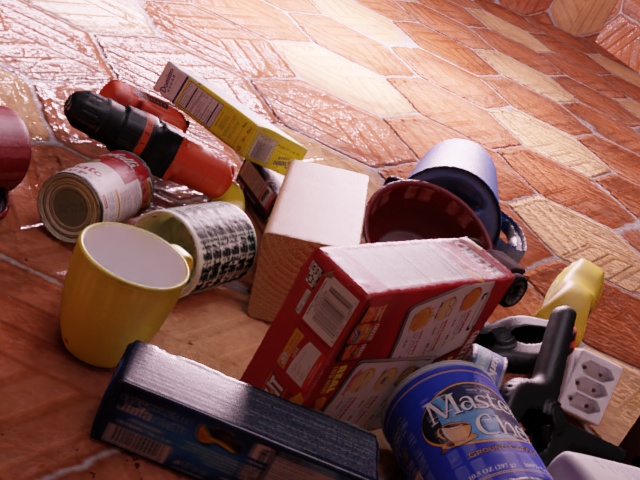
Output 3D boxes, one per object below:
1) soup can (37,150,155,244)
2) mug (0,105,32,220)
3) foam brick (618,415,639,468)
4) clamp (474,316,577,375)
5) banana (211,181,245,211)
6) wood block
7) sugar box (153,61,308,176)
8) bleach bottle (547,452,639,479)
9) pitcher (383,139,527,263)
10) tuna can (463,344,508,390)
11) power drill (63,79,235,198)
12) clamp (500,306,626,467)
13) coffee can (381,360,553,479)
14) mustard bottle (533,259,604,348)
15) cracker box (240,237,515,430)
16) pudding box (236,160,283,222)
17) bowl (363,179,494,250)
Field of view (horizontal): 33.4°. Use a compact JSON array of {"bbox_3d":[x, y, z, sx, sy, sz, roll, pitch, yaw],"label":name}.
[{"bbox_3d":[-0.207,-0.041,0.989,0.068,0.069,0.102,31,23,9],"label":"soup can"},{"bbox_3d":[-0.305,-0.069,0.935,0.081,0.093,0.117,-7,71,-60],"label":"mug"},{"bbox_3d":[0.337,0.202,1.053,0.051,0.078,0.053,5,30,-40],"label":"foam brick"},{"bbox_3d":[0.173,0.104,1.079,0.171,0.039,0.120,-9,39,-21],"label":"clamp"},{"bbox_3d":[-0.114,-0.029,1.104,0.069,0.037,0.197,31,23,9],"label":"banana"},{"bbox_3d":[-0.008,0.001,1.068,0.090,0.091,0.206,13,24,0],"label":"wood block"},{"bbox_3d":[-0.104,-0.138,1.220,0.176,0.048,0.093,35,8,36],"label":"sugar box"},{"bbox_3d":[0.311,0.252,0.944,0.250,0.068,0.103,16,26,-29],"label":"bleach bottle"},{"bbox_3d":[0.175,-0.048,1.349,0.145,0.149,0.242,-14,13,15],"label":"pitcher"},{"bbox_3d":[0.135,0.137,0.961,0.034,0.086,0.086,26,23,2],"label":"tuna can"},{"bbox_3d":[-0.189,-0.116,1.116,0.184,0.057,0.188,28,9,-25],"label":"power drill"},{"bbox_3d":[0.206,0.154,0.987,0.209,0.036,0.164,-11,83,-46],"label":"clamp"},{"bbox_3d":[0.117,0.177,0.838,0.102,0.103,0.140,15,26,-26],"label":"coffee can"},{"bbox_3d":[0.271,0.088,1.195,0.058,0.096,0.191,34,24,11],"label":"mustard bottle"},{"bbox_3d":[0.046,0.081,0.884,0.213,0.164,0.072,-4,40,-50],"label":"cracker box"},{"bbox_3d":[-0.031,-0.051,1.236,0.113,0.039,0.090,8,29,-37],"label":"pudding box"},{"bbox_3d":[0.112,0.013,1.189,0.162,0.055,0.162,12,54,-18],"label":"bowl"}]
